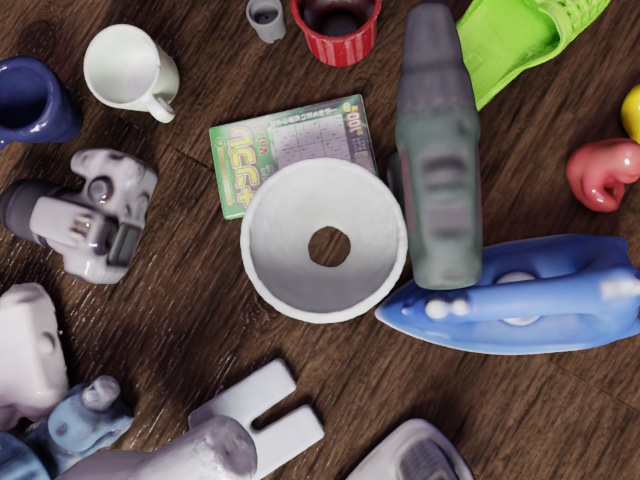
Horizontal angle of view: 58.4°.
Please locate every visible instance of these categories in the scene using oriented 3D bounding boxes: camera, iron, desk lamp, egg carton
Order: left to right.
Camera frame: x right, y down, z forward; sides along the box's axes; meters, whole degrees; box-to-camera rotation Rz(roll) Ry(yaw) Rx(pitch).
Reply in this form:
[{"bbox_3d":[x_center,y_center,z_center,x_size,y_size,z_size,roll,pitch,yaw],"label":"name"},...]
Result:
[{"bbox_3d":[-0.330,0.126,0.620,0.107,0.069,0.150,-17,82,4],"label":"egg carton"},{"bbox_3d":[-0.267,-0.037,0.616,0.136,0.101,0.143,17,86,7],"label":"camera"},{"bbox_3d":[-0.115,0.205,0.517,0.203,0.213,0.118,-34,81,1],"label":"desk lamp"},{"bbox_3d":[0.179,0.057,0.540,0.258,0.141,0.119,-8,83,5],"label":"iron"}]

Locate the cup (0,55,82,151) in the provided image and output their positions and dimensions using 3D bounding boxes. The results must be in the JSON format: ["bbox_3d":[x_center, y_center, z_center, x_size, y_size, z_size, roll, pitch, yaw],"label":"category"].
[{"bbox_3d":[-0.316,-0.133,0.634,0.091,0.095,0.118,38,89,9],"label":"cup"}]

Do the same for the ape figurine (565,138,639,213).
[{"bbox_3d":[0.290,-0.072,0.568,0.078,0.092,0.076,-45,81,0],"label":"ape figurine"}]

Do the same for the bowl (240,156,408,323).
[{"bbox_3d":[0.005,0.002,0.597,0.167,0.075,0.167,-1,84,6],"label":"bowl"}]

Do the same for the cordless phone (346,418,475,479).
[{"bbox_3d":[0.074,0.246,0.508,0.094,0.185,0.147,42,89,9],"label":"cordless phone"}]

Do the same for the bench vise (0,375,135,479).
[{"bbox_3d":[-0.288,0.206,0.531,0.121,0.220,0.207,26,87,8],"label":"bench vise"}]

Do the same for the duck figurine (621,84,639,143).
[{"bbox_3d":[0.362,-0.126,0.569,0.104,0.086,0.077,34,88,8],"label":"duck figurine"}]

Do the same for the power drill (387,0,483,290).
[{"bbox_3d":[0.102,-0.068,0.527,0.075,0.208,0.230,-6,83,5],"label":"power drill"}]
